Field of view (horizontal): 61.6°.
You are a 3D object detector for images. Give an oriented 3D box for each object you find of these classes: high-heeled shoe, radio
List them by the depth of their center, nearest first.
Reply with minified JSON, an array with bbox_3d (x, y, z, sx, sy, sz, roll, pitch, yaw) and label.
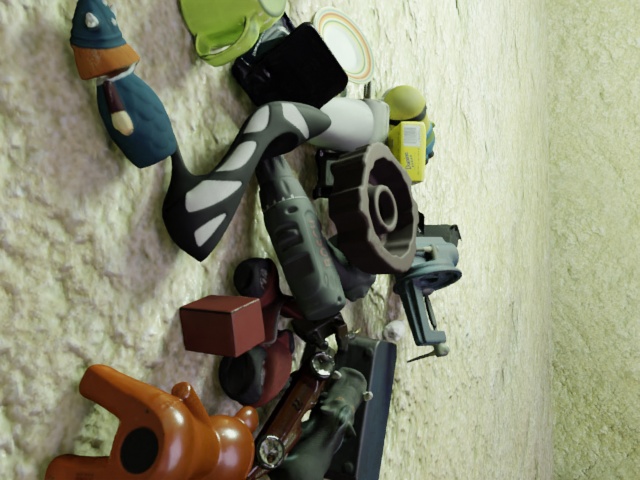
[{"bbox_3d":[-0.066,-0.072,0.616,0.249,0.086,0.145,-18,86,-31],"label":"high-heeled shoe"},{"bbox_3d":[0.062,0.269,0.861,0.131,0.073,0.229,39,57,-61],"label":"radio"}]

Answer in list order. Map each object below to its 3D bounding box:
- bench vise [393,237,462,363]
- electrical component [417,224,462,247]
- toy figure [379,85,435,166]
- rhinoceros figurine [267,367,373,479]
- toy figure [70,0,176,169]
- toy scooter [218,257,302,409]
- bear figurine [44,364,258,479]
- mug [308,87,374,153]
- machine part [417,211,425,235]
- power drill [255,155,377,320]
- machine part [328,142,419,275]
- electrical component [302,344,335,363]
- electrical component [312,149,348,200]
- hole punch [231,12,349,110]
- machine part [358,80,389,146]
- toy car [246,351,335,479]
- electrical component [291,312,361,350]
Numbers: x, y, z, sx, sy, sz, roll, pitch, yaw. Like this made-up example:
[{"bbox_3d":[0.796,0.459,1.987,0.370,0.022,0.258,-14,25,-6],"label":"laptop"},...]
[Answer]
[{"bbox_3d":[0.154,0.077,0.897,0.223,0.129,0.240,7,61,-38],"label":"bench vise"},{"bbox_3d":[0.208,0.030,1.054,0.058,0.115,0.134,57,44,-38],"label":"electrical component"},{"bbox_3d":[0.172,-0.215,1.013,0.180,0.089,0.082,51,43,-42],"label":"toy figure"},{"bbox_3d":[0.001,0.260,0.732,0.190,0.073,0.112,-55,178,-33],"label":"rhinoceros figurine"},{"bbox_3d":[-0.184,-0.142,0.490,0.058,0.064,0.154,-27,114,-12],"label":"toy figure"},{"bbox_3d":[-0.059,0.118,0.682,0.135,0.075,0.184,23,67,-57],"label":"toy scooter"},{"bbox_3d":[-0.145,0.203,0.537,0.195,0.132,0.120,57,44,-67],"label":"bear figurine"},{"bbox_3d":[0.018,-0.182,0.784,0.107,0.081,0.109,-9,100,-50],"label":"mug"},{"bbox_3d":[0.148,-0.043,1.016,0.139,0.039,0.084,12,77,-42],"label":"machine part"},{"bbox_3d":[-0.001,-0.002,0.730,0.207,0.086,0.232,37,32,-64],"label":"power drill"},{"bbox_3d":[0.076,-0.039,0.728,0.179,0.056,0.179,21,64,-52],"label":"machine part"},{"bbox_3d":[0.000,0.179,0.820,0.063,0.021,0.094,43,55,-50],"label":"electrical component"},{"bbox_3d":[0.049,-0.092,0.803,0.048,0.119,0.074,149,-52,-83],"label":"electrical component"},{"bbox_3d":[-0.045,-0.216,0.686,0.116,0.092,0.142,-39,138,5],"label":"hole punch"},{"bbox_3d":[0.071,-0.136,0.871,0.079,0.079,0.243,4,87,-57],"label":"machine part"},{"bbox_3d":[-0.041,0.229,0.693,0.053,0.089,0.202,40,46,-4],"label":"toy car"},{"bbox_3d":[0.007,0.125,0.768,0.078,0.102,0.045,-33,117,-24],"label":"electrical component"}]
